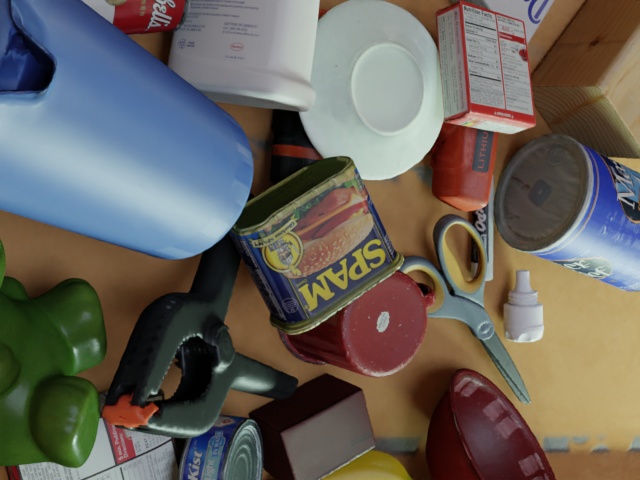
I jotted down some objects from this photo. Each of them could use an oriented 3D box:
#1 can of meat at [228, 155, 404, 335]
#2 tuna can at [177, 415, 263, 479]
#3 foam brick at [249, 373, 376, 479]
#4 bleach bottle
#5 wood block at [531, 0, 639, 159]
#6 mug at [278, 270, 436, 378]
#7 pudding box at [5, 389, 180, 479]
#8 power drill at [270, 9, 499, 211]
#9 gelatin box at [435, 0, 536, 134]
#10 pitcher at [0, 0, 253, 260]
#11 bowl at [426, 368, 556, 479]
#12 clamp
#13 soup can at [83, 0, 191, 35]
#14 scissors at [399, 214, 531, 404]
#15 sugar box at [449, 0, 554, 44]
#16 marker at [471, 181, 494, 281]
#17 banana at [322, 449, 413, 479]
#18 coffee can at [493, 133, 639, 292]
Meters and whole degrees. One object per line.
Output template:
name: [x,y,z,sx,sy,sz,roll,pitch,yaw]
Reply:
can of meat: [-0.005,0.001,0.733,0.102,0.058,0.084,-33,112,-17]
tuna can: [-0.069,0.167,0.758,0.086,0.034,0.086,4,90,-74]
foam brick: [-0.006,0.146,0.815,0.078,0.051,0.053,-23,110,-29]
bleach bottle: [-0.036,-0.217,0.714,0.068,0.103,0.251,8,92,-65]
wood block: [0.284,-0.178,0.937,0.090,0.091,0.206,47,72,-28]
mug: [0.036,0.054,0.811,0.117,0.082,0.093,-13,103,-31]
pudding box: [-0.152,0.157,0.727,0.113,0.039,0.090,-19,109,-28]
power drill: [0.049,-0.069,0.816,0.187,0.057,0.184,7,93,-34]
gelatin box: [0.124,-0.129,0.803,0.073,0.030,0.089,5,76,-39]
pitcher: [-0.153,-0.071,0.617,0.145,0.149,0.242,-34,151,17]
bowl: [0.136,0.189,0.882,0.055,0.162,0.162,-35,124,23]
clamp: [-0.078,0.060,0.714,0.209,0.036,0.164,-29,110,-63]
soup can: [-0.142,-0.160,0.671,0.102,0.069,0.068,-14,104,-31]
scissors: [0.118,0.075,0.900,0.096,0.016,0.202,-23,114,-13]
sugar box: [0.173,-0.253,0.880,0.093,0.048,0.176,39,74,-31]
marker: [0.138,-0.026,0.905,0.020,0.020,0.121,-6,100,-33]
banana: [-0.011,0.206,0.814,0.197,0.070,0.037,-21,137,-20]
coffee can: [0.235,-0.021,0.919,0.140,0.103,0.103,19,86,-34]
